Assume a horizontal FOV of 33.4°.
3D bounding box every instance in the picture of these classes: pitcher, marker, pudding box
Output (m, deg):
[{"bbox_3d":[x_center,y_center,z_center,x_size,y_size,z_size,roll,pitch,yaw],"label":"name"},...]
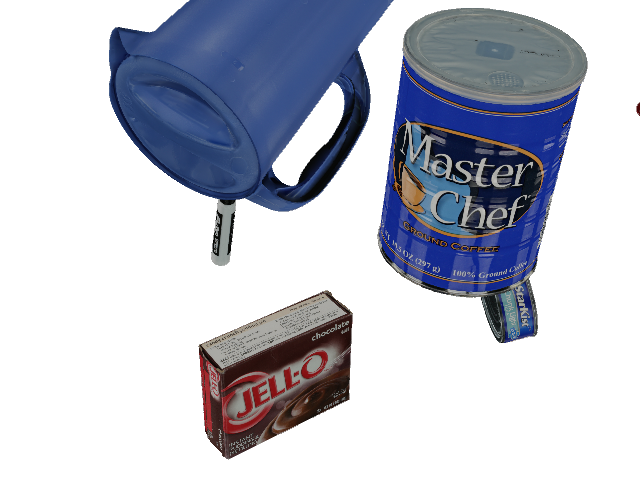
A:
[{"bbox_3d":[-0.031,-0.148,0.816,0.145,0.242,0.149,20,-34,28],"label":"pitcher"},{"bbox_3d":[-0.091,-0.019,1.020,0.020,0.020,0.121,0,-38,-11],"label":"marker"},{"bbox_3d":[-0.031,0.097,0.777,0.113,0.090,0.039,-24,45,-28],"label":"pudding box"}]

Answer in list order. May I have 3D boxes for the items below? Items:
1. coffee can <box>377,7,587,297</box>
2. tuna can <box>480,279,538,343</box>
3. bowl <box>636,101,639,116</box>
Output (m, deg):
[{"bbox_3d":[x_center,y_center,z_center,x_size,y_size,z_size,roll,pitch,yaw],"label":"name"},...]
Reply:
[{"bbox_3d":[0.092,-0.052,0.634,0.103,0.140,0.103,3,37,-3],"label":"coffee can"},{"bbox_3d":[0.171,0.051,0.985,0.033,0.086,0.086,-14,0,-1],"label":"tuna can"},{"bbox_3d":[0.370,-0.095,0.970,0.162,0.055,0.162,-4,23,1],"label":"bowl"}]
